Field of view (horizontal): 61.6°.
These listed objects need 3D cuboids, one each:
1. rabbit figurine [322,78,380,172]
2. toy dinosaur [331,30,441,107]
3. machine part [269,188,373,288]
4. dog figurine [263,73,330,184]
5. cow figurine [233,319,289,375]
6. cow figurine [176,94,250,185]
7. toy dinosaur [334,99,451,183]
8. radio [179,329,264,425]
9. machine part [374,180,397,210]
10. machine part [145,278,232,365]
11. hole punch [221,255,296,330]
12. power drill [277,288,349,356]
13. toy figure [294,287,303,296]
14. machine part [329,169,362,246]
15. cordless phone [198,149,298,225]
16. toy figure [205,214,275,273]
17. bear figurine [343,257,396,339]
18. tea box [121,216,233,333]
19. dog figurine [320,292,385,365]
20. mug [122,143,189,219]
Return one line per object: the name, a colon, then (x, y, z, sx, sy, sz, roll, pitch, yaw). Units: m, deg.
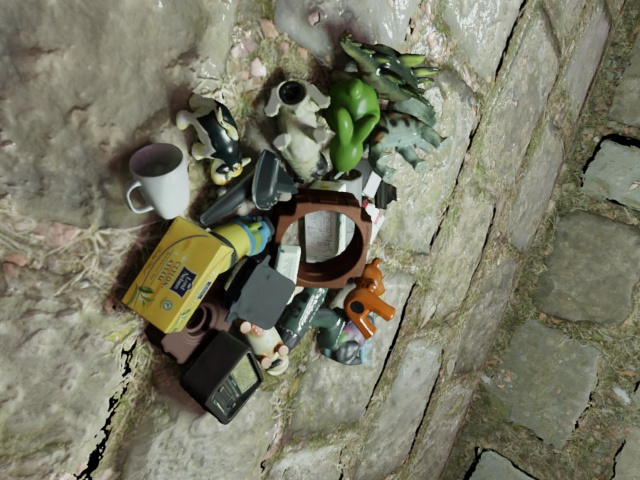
rabbit figurine: (0.067, -0.223, 1.077, 0.159, 0.121, 0.170, 147, -49, -80)
toy dinosaur: (0.130, -0.349, 1.104, 0.471, 0.199, 0.105, -3, 108, -55)
machine part: (-0.002, -0.003, 1.122, 0.201, 0.087, 0.201, 3, 117, -11)
dog figurine: (-0.040, -0.214, 1.063, 0.190, 0.121, 0.172, 80, 13, -78)
cow figurine: (-0.126, 0.214, 1.150, 0.085, 0.127, 0.194, -33, 119, -15)
cow figurine: (-0.163, -0.157, 0.899, 0.068, 0.098, 0.167, -55, 144, -29)
toy dinosaur: (0.153, -0.243, 1.247, 0.405, 0.192, 0.131, -13, 145, -37)
radio: (-0.190, 0.281, 1.075, 0.131, 0.073, 0.229, -50, 159, -23)
machine part: (0.167, -0.120, 1.388, 0.139, 0.039, 0.084, -16, 100, -67)
machine part: (-0.237, 0.145, 1.005, 0.179, 0.056, 0.179, -31, 133, -41)
hole punch: (-0.127, 0.093, 1.012, 0.115, 0.092, 0.142, 38, 84, -44)
power drill: (-0.025, 0.214, 1.322, 0.207, 0.086, 0.232, 32, 79, -48)
toy figure: (-0.081, 0.103, 1.197, 0.064, 0.058, 0.154, -39, 161, 31)
machine part: (0.060, -0.078, 1.264, 0.079, 0.079, 0.242, -30, 131, -42)
cordless phone: (-0.137, -0.079, 1.002, 0.184, 0.088, 0.146, -36, 179, -2)
toy figure: (-0.158, 0.004, 1.002, 0.180, 0.089, 0.082, -20, 119, -44)
bear figurine: (0.133, 0.142, 1.396, 0.120, 0.132, 0.196, -48, 179, 28)
tea box: (-0.234, 0.058, 0.891, 0.169, 0.098, 0.068, -58, 169, -3)
dog figurine: (0.101, 0.221, 1.470, 0.191, 0.109, 0.219, 15, 92, -53)
mug: (-0.252, -0.078, 0.839, 0.109, 0.081, 0.107, -49, 152, -31)
